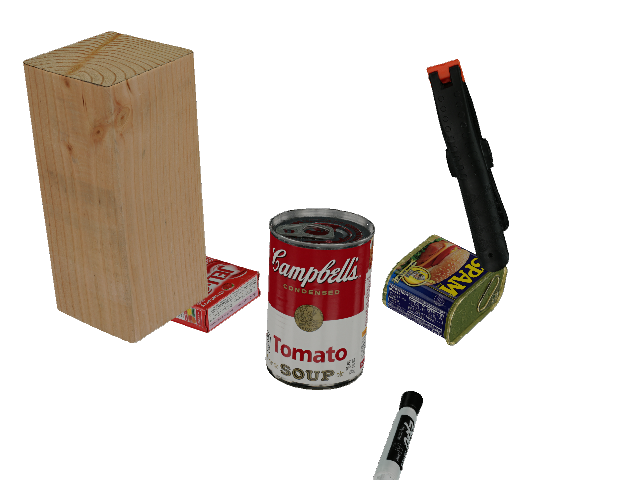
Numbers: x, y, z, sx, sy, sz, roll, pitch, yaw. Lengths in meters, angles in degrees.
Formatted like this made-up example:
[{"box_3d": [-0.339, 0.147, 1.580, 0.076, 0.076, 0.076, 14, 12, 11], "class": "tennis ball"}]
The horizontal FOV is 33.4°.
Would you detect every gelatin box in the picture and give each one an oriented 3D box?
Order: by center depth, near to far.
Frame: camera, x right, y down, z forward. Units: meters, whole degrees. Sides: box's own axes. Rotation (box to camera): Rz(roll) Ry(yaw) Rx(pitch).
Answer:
[{"box_3d": [-0.112, 0.049, 1.034, 0.073, 0.030, 0.089, 16, 31, 29], "class": "gelatin box"}]

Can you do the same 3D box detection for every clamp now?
[{"box_3d": [0.124, -0.059, 0.872, 0.039, 0.171, 0.120, -20, 21, 10], "class": "clamp"}]

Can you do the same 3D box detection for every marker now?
[{"box_3d": [0.064, 0.158, 0.862, 0.020, 0.020, 0.121, 0, 24, 16], "class": "marker"}]

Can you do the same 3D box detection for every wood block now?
[{"box_3d": [-0.151, -0.040, 0.808, 0.090, 0.206, 0.090, 19, 34, 32], "class": "wood block"}]

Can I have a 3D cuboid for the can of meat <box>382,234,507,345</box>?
[{"box_3d": [0.123, 0.046, 1.068, 0.084, 0.057, 0.101, 28, 44, 30], "class": "can of meat"}]

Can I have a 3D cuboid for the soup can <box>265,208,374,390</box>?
[{"box_3d": [-0.002, 0.037, 0.697, 0.068, 0.102, 0.068, 3, 21, -1], "class": "soup can"}]
